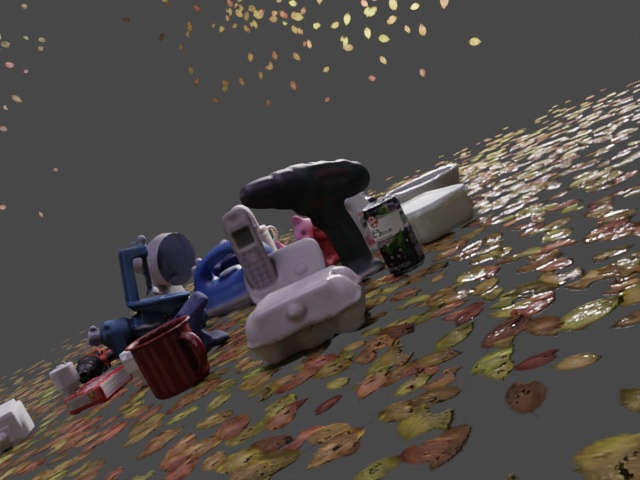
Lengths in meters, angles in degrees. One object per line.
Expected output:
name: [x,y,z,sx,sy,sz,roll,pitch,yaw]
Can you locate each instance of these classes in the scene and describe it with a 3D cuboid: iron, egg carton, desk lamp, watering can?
iron: [-0.193,0.071,1.198,0.257,0.141,0.119,-23,7,26]
egg carton: [-0.016,0.087,0.682,0.150,0.069,0.107,-25,6,8]
desk lamp: [-0.368,0.101,1.330,0.202,0.213,0.118,-22,8,34]
watering can: [-0.186,0.000,1.522,0.100,0.194,0.173,-22,7,29]

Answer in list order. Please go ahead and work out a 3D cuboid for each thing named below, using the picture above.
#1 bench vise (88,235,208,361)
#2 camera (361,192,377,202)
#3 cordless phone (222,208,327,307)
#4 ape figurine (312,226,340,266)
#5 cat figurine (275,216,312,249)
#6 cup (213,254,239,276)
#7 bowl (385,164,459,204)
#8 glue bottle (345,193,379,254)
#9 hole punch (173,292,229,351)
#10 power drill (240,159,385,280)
bench vise: [-0.342,0.114,1.080,0.208,0.220,0.121,-31,8,-39]
camera: [0.061,-0.049,1.361,0.137,0.101,0.142,-31,8,-37]
cordless phone: [-0.080,0.016,0.997,0.147,0.185,0.094,-26,6,-1]
ape figurine: [0.011,0.004,1.163,0.078,0.092,0.076,-27,6,-6]
cat figurine: [-0.039,0.003,1.254,0.127,0.118,0.067,-24,7,18]
cup: [-0.206,0.087,1.343,0.091,0.095,0.118,-24,7,18]
bowl: [0.220,-0.090,1.182,0.167,0.075,0.167,-26,6,3]
glue bottle: [0.069,-0.059,1.072,0.078,0.173,0.037,-31,8,-38]
hole punch: [-0.213,0.143,0.921,0.101,0.091,0.108,-29,7,-22]
power drill: [0.007,-0.026,0.886,0.230,0.208,0.075,-31,8,-38]
